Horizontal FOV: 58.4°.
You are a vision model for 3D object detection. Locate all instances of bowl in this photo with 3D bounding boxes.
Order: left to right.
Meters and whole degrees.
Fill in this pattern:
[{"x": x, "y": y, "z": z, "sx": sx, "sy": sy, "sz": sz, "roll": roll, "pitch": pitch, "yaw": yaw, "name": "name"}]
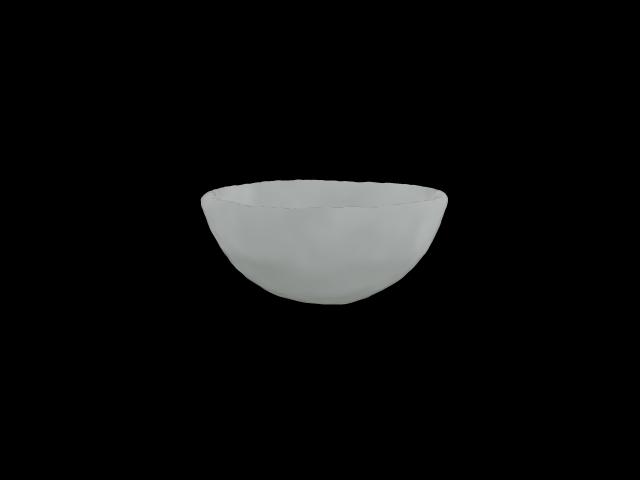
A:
[{"x": 0.004, "y": 0.001, "z": 0.400, "sx": 0.167, "sy": 0.075, "sz": 0.167, "roll": 0, "pitch": 11, "yaw": 0, "name": "bowl"}]
